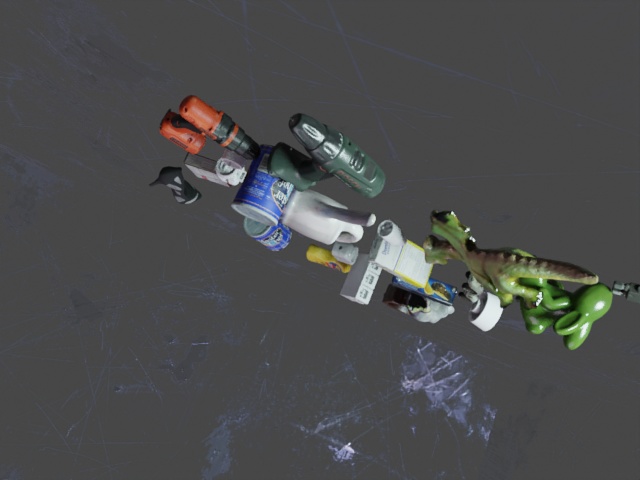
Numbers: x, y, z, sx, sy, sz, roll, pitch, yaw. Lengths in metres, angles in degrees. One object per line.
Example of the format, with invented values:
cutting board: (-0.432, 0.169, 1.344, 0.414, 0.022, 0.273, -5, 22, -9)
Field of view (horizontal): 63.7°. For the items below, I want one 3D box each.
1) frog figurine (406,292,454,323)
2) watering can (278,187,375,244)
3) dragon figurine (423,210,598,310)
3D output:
frog figurine: (0.376, 0.221, 1.771, 0.158, 0.121, 0.140, 22, -156, -42)
watering can: (0.004, -0.060, 1.192, 0.224, 0.105, 0.345, 24, 169, -5)
dragon figurine: (0.316, 0.022, 1.005, 0.242, 0.123, 0.407, 32, 167, -5)
